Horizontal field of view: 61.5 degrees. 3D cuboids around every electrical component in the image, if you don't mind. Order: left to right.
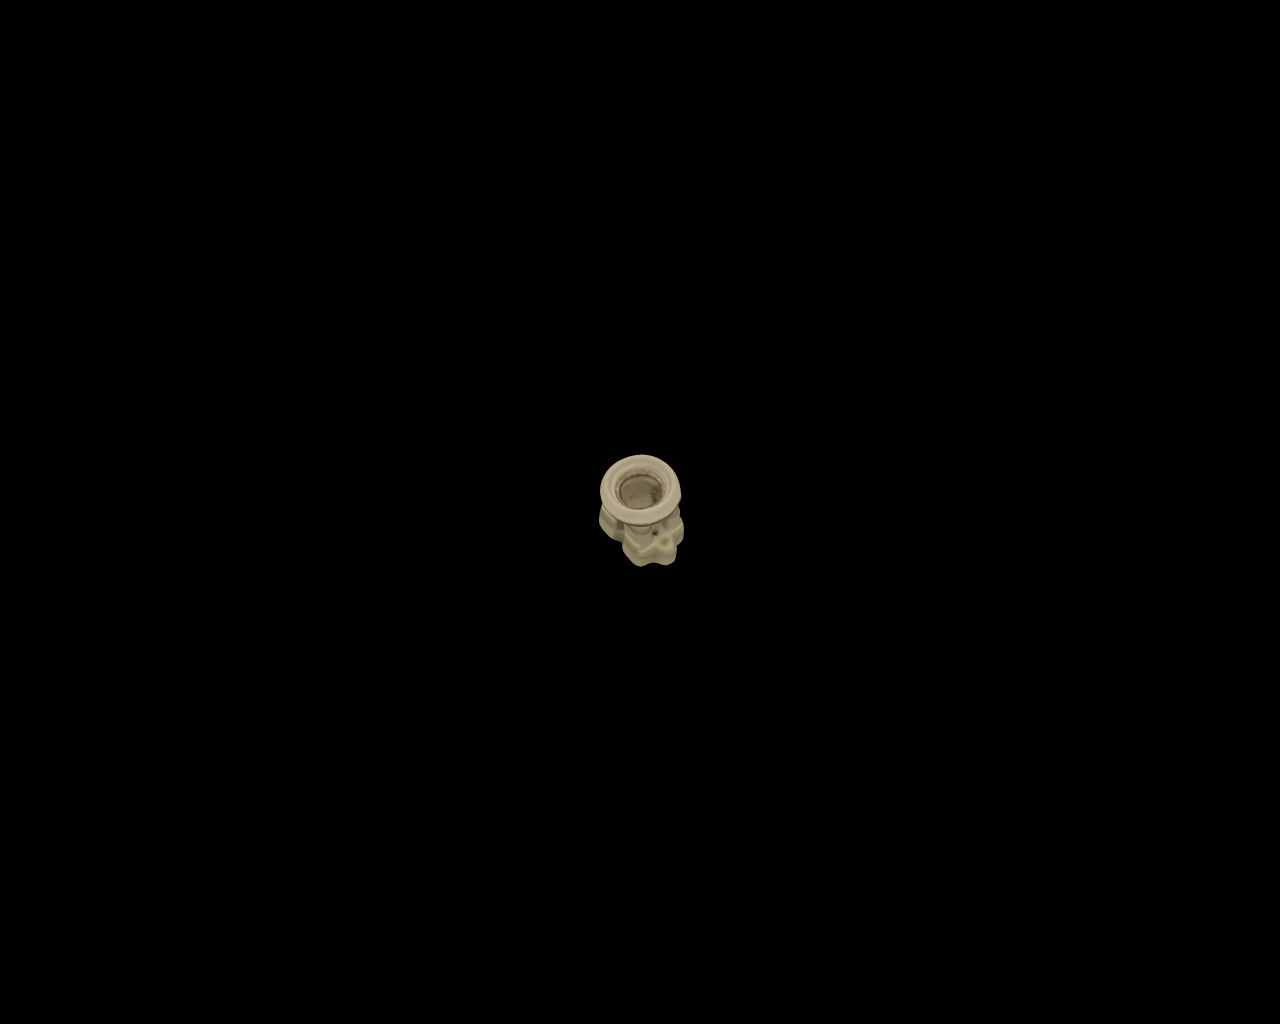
[{"bbox_3d":[0.001,-0.003,0.650,0.048,0.066,0.055,-33,-28,-20],"label":"electrical component"}]
